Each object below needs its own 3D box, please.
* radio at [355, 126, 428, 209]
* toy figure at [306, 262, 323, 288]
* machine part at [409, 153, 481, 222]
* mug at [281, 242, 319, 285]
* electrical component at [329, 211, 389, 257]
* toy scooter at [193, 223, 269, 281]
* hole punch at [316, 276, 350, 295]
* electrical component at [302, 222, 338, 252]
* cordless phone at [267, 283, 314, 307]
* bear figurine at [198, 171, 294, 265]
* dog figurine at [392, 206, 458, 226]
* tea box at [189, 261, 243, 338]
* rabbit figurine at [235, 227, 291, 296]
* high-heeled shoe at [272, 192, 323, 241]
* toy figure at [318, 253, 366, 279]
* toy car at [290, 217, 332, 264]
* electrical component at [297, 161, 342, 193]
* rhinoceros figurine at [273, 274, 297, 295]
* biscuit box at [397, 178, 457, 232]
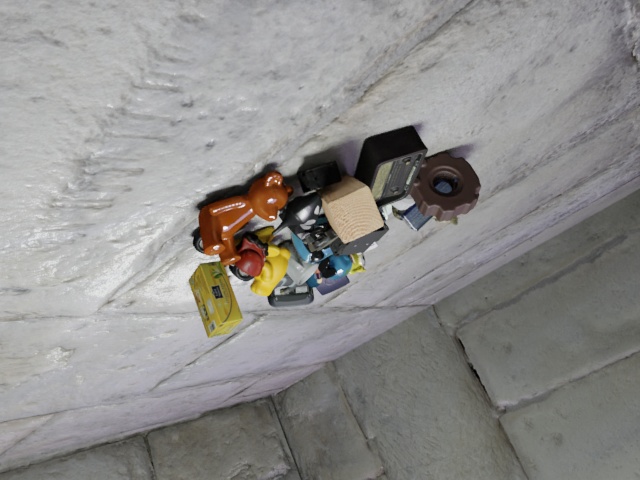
[{"bbox_3d":[0.155,-0.156,1.228,0.131,0.073,0.229,-20,160,-13],"label":"radio"},{"bbox_3d":[-0.016,0.077,1.529,0.154,0.064,0.058,98,18,-52],"label":"toy figure"},{"bbox_3d":[0.306,-0.133,1.324,0.179,0.179,0.056,-21,157,-11],"label":"machine part"},{"bbox_3d":[-0.071,0.057,1.434,0.081,0.107,0.109,-50,165,6],"label":"mug"},{"bbox_3d":[0.097,-0.020,1.299,0.115,0.058,0.134,-11,152,-40],"label":"electrical component"},{"bbox_3d":[-0.180,0.006,1.208,0.183,0.075,0.135,38,102,-30],"label":"toy scooter"},{"bbox_3d":[0.026,0.111,1.726,0.142,0.092,0.115,-24,156,9],"label":"hole punch"},{"bbox_3d":[0.007,-0.009,1.232,0.102,0.045,0.078,-32,174,-36],"label":"electrical component"},{"bbox_3d":[-0.099,0.166,1.727,0.147,0.088,0.184,-5,176,-8],"label":"cordless phone"},{"bbox_3d":[-0.142,-0.047,1.091,0.196,0.132,0.120,-20,159,5],"label":"bear figurine"},{"bbox_3d":[0.293,-0.093,1.536,0.191,0.121,0.172,-10,156,0],"label":"dog figurine"},{"bbox_3d":[-0.268,0.151,1.371,0.068,0.170,0.098,-6,154,-38],"label":"tea box"},{"bbox_3d":[-0.161,0.047,1.328,0.162,0.122,0.173,-39,137,27],"label":"rabbit figurine"},{"bbox_3d":[-0.025,-0.067,1.215,0.145,0.086,0.249,-39,177,20],"label":"high-heeled shoe"},{"bbox_3d":[0.056,0.063,1.479,0.089,0.082,0.180,-7,-174,36],"label":"toy figure"},{"bbox_3d":[-0.003,-0.004,1.399,0.162,0.109,0.103,-25,178,-20],"label":"toy car"},{"bbox_3d":[-0.006,-0.131,1.135,0.075,0.047,0.119,-19,-172,-9],"label":"electrical component"},{"bbox_3d":[-0.120,0.099,1.519,0.112,0.073,0.190,-23,152,29],"label":"rhinoceros figurine"},{"bbox_3d":[0.302,-0.114,1.416,0.202,0.062,0.059,-42,-167,1],"label":"biscuit box"}]
